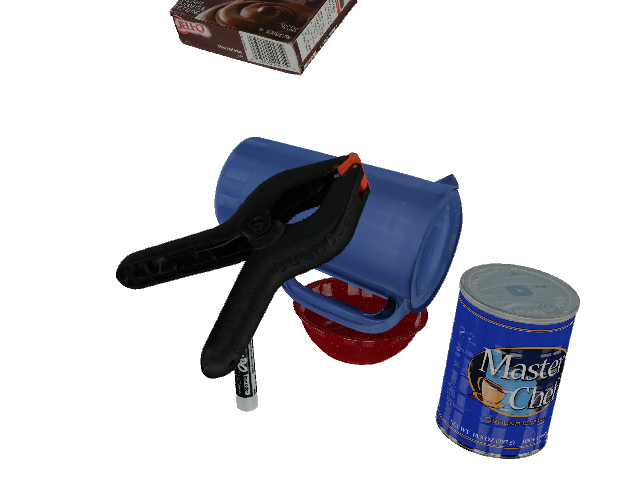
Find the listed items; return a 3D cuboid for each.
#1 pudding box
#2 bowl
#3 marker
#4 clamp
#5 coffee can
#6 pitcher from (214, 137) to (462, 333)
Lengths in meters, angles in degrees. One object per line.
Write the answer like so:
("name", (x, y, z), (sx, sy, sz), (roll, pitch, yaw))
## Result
("pudding box", (-0.042, -0.177, 0.804), (0.114, 0.090, 0.039), (21, -30, 23))
("bowl", (0.046, 0.102, 1.279), (0.162, 0.055, 0.162), (4, 25, -2))
("marker", (-0.066, 0.094, 0.917), (0.020, 0.121, 0.020), (-2, 29, 1))
("clamp", (-0.034, 0.010, 0.660), (0.171, 0.120, 0.039), (-33, -38, -7))
("coffee can", (0.163, 0.105, 0.940), (0.103, 0.140, 0.103), (6, 24, -3))
("pitcher", (0.012, -0.016, 1.096), (0.243, 0.145, 0.149), (19, 25, 21))
